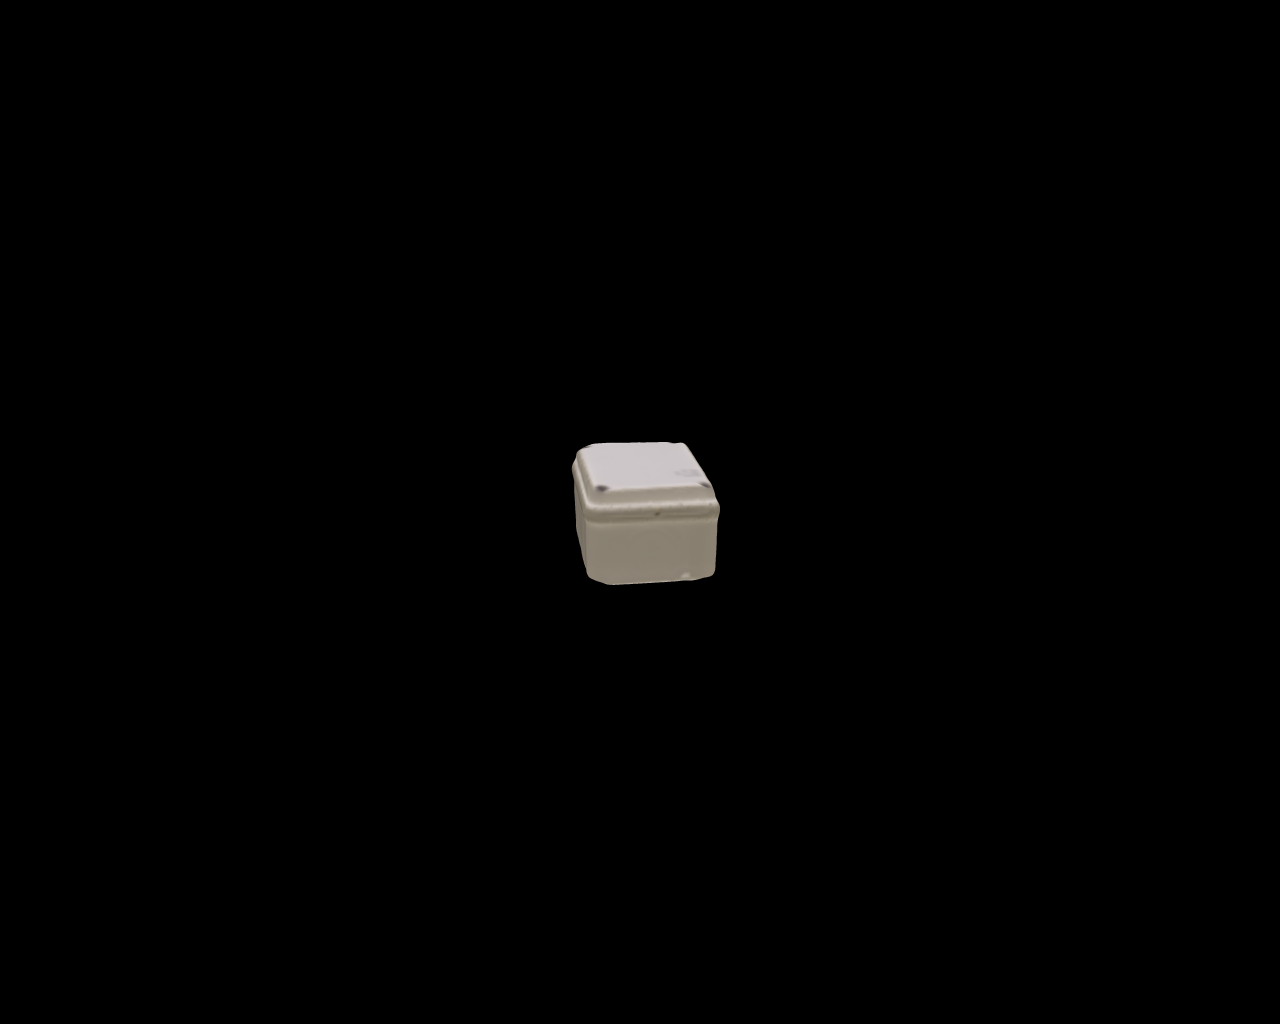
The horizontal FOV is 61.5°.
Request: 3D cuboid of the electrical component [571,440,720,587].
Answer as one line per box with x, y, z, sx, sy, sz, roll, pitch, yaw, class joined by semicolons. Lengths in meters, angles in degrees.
0.001;-0.003;0.650;0.078;0.057;0.113;-2;18;-7;electrical component
